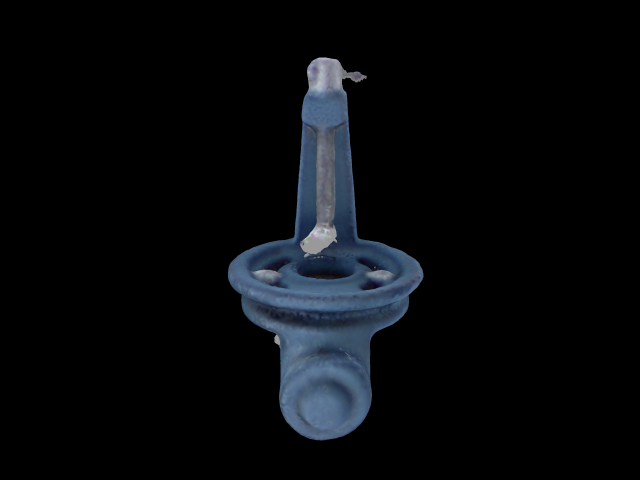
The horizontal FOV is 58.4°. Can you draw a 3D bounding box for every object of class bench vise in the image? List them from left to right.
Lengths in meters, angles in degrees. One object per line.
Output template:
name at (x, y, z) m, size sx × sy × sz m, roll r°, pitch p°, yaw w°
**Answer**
bench vise at (-0.008, 0.001, 0.396) m, size 0.122 × 0.220 × 0.207 m, roll 0°, pitch 0°, yaw -18°
